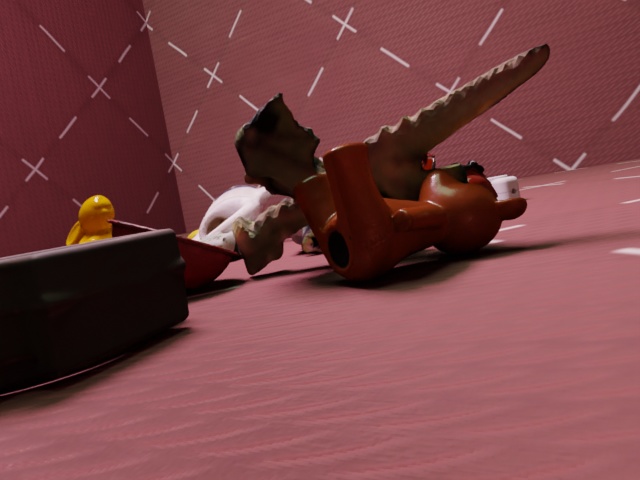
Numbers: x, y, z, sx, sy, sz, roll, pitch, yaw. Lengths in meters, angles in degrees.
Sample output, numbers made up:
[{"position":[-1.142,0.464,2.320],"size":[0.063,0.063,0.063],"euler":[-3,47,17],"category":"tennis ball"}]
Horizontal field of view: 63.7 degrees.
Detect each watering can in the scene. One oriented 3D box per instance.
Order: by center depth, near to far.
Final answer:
[{"position":[-0.167,-0.075,1.171],"size":[0.347,0.103,0.227],"euler":[-36,15,6],"category":"watering can"}]

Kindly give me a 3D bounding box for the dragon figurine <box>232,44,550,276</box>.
[{"position":[0.028,-0.088,0.570],"size":[0.242,0.125,0.402],"euler":[10,-44,-32],"category":"dragon figurine"}]

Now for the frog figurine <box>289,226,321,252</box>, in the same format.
[{"position":[0.003,-0.043,0.858],"size":[0.138,0.121,0.161],"euler":[-30,19,-8],"category":"frog figurine"}]
